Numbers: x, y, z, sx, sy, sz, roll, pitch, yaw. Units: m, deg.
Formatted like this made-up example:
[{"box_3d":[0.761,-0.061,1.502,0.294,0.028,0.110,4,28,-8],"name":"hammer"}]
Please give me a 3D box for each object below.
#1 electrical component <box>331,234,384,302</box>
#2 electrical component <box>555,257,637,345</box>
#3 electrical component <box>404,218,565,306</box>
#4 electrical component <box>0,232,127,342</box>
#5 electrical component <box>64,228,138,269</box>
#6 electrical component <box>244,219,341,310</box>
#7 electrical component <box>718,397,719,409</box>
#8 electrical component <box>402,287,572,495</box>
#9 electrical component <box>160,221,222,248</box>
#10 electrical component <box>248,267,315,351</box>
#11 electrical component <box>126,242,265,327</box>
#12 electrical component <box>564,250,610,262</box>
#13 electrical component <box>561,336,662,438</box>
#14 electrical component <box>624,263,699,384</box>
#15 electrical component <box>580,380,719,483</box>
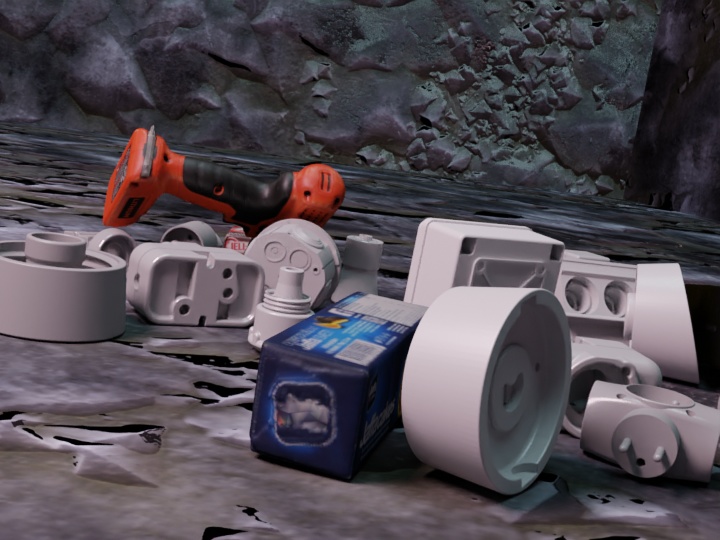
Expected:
[{"box_3d":[0.000,0.000,0.997,0.044,0.065,0.044,10,9,-2],"name":"electrical component"},{"box_3d":[0.224,0.035,0.992,0.121,0.078,0.063,6,-20,-21],"name":"electrical component"},{"box_3d":[0.093,0.020,0.829,0.109,0.108,0.056,3,14,-34],"name":"electrical component"},{"box_3d":[-0.215,0.007,0.749,0.108,0.060,0.108,9,9,-1],"name":"electrical component"},{"box_3d":[-0.220,-0.013,0.920,0.066,0.048,0.055,1,5,-43],"name":"electrical component"},{"box_3d":[-0.059,0.000,0.895,0.080,0.080,0.051,11,14,10],"name":"electrical component"},{"box_3d":[0.278,0.095,0.730,0.055,0.055,0.047,16,7,34],"name":"electrical component"},{"box_3d":[0.063,0.060,0.574,0.060,0.108,0.108,8,7,34],"name":"electrical component"},{"box_3d":[-0.164,-0.026,1.062,0.043,0.043,0.081,10,9,6],"name":"electrical component"},{"box_3d":[-0.053,0.029,0.769,0.048,0.062,0.048,9,9,-1],"name":"electrical component"},{"box_3d":[-0.130,0.010,0.837,0.095,0.053,0.059,4,10,-30],"name":"electrical component"},{"box_3d":[0.220,0.010,1.155,0.047,0.065,0.077,4,10,-32],"name":"electrical component"},{"box_3d":[0.146,0.076,0.708,0.095,0.053,0.059,7,9,-12],"name":"electrical component"},{"box_3d":[0.256,0.043,0.905,0.064,0.099,0.099,5,8,13],"name":"electrical component"},{"box_3d":[0.169,0.097,0.628,0.077,0.044,0.079,13,10,20],"name":"electrical component"}]
